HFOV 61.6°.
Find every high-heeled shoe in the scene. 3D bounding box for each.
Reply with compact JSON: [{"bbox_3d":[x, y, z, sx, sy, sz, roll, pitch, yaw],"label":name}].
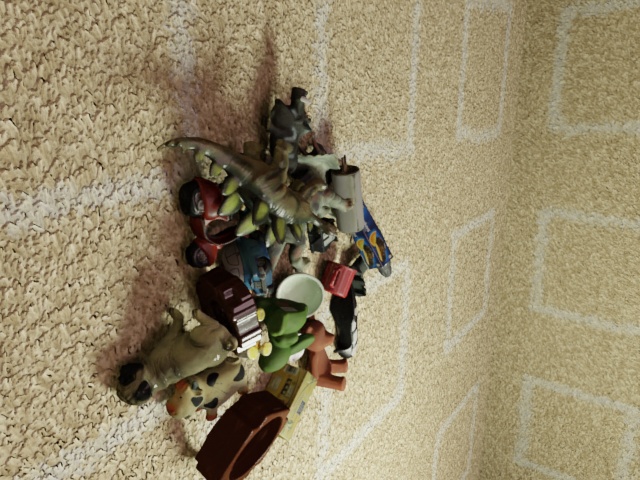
[{"bbox_3d":[0.091,0.238,1.611,0.145,0.086,0.248,4,99,-61],"label":"high-heeled shoe"}]

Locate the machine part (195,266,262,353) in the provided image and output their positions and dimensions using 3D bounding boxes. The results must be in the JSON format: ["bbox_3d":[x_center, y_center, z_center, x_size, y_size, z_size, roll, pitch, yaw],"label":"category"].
[{"bbox_3d":[-0.187,0.142,1.081,0.056,0.180,0.179,-27,122,-31],"label":"machine part"}]

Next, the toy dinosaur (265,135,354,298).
[{"bbox_3d":[-0.057,-0.067,1.273,0.192,0.131,0.405,44,70,-33],"label":"toy dinosaur"}]

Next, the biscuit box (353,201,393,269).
[{"bbox_3d":[0.131,-0.016,1.540,0.063,0.059,0.202,-38,104,-36],"label":"biscuit box"}]

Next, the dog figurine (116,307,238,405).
[{"bbox_3d":[-0.264,0.235,0.998,0.121,0.172,0.190,60,43,-31],"label":"dog figurine"}]

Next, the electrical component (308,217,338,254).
[{"bbox_3d":[-0.003,-0.004,1.422,0.119,0.048,0.074,-41,130,-43],"label":"electrical component"}]

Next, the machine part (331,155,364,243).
[{"bbox_3d":[0.075,-0.107,1.422,0.079,0.079,0.242,-38,129,-45],"label":"machine part"}]

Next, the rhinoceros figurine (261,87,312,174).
[{"bbox_3d":[-0.071,-0.241,1.184,0.112,0.073,0.190,8,100,-16],"label":"rhinoceros figurine"}]

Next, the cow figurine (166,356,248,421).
[{"bbox_3d":[-0.238,0.309,1.130,0.195,0.086,0.127,-28,128,-47],"label":"cow figurine"}]

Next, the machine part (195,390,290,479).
[{"bbox_3d":[-0.172,0.441,1.204,0.201,0.087,0.201,-59,158,2],"label":"machine part"}]

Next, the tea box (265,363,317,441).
[{"bbox_3d":[-0.091,0.407,1.366,0.169,0.098,0.068,-61,142,-24],"label":"tea box"}]

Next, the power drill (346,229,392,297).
[{"bbox_3d":[0.154,0.080,1.655,0.207,0.086,0.231,-45,133,-35],"label":"power drill"}]

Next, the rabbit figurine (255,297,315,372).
[{"bbox_3d":[-0.098,0.228,1.281,0.159,0.121,0.170,2,106,-52],"label":"rabbit figurine"}]

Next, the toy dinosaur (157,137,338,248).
[{"bbox_3d":[-0.113,-0.102,1.062,0.470,0.105,0.198,35,57,-40],"label":"toy dinosaur"}]

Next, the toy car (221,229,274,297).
[{"bbox_3d":[-0.159,0.054,1.150,0.103,0.162,0.109,-10,129,-9],"label":"toy car"}]

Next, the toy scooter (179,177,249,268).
[{"bbox_3d":[-0.204,-0.039,1.067,0.135,0.075,0.183,-13,112,-33],"label":"toy scooter"}]

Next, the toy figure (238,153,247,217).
[{"bbox_3d":[-0.153,-0.111,1.163,0.064,0.058,0.154,-103,-170,-73],"label":"toy figure"}]

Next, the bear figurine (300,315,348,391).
[{"bbox_3d":[0.011,0.300,1.469,0.120,0.132,0.195,-72,164,-67],"label":"bear figurine"}]

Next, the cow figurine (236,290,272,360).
[{"bbox_3d":[-0.173,0.181,1.196,0.068,0.098,0.167,-16,95,-43],"label":"cow figurine"}]

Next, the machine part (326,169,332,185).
[{"bbox_3d":[0.038,-0.182,1.444,0.138,0.039,0.084,16,80,-55],"label":"machine part"}]
